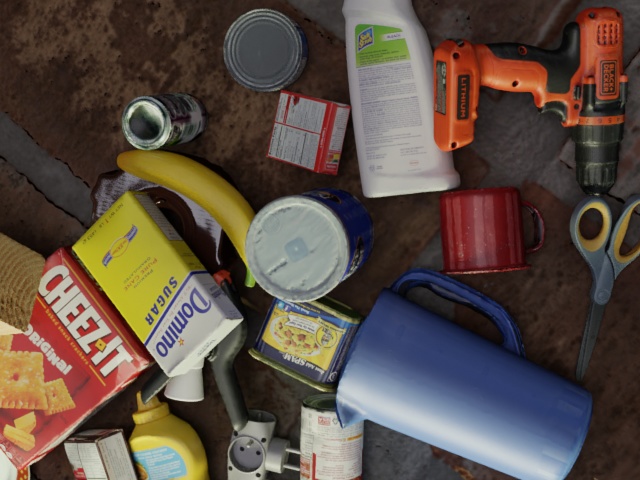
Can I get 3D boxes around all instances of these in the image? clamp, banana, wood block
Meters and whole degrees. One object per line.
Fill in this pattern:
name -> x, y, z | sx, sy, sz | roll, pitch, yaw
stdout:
clamp -> -0.112, 0.120, 1.130 | 0.120, 0.039, 0.171 | 22, 105, 0
banana -> -0.123, -0.040, 1.104 | 0.198, 0.037, 0.070 | 44, 99, 5
wood block -> -0.411, 0.052, 1.165 | 0.206, 0.090, 0.090 | -8, 61, 34

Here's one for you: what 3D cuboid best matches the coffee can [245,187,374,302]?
coffee can -> -0.007, 0.001, 1.081 | 0.103, 0.140, 0.103 | 2, 97, 13

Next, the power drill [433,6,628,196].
power drill -> 0.205, -0.129, 1.032 | 0.187, 0.057, 0.184 | -5, 101, -11

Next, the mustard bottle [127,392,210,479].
mustard bottle -> -0.167, 0.259, 1.190 | 0.096, 0.058, 0.191 | -16, 92, 32

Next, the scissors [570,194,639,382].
scissors -> 0.268, 0.041, 1.069 | 0.096, 0.016, 0.202 | 21, 102, -17

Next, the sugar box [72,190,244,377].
sugar box -> -0.168, 0.044, 1.100 | 0.093, 0.048, 0.176 | -44, 73, 15

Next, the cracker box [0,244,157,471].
cracker box -> -0.304, 0.131, 1.203 | 0.214, 0.072, 0.164 | -39, 86, 14

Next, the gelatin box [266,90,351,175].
gelatin box -> -0.012, -0.112, 1.106 | 0.089, 0.030, 0.073 | 22, 103, 47

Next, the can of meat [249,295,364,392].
can of meat -> -0.013, 0.101, 1.136 | 0.102, 0.057, 0.084 | 25, 100, 14

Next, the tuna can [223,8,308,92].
tuna can -> -0.056, -0.199, 1.125 | 0.086, 0.033, 0.086 | 2, 97, 13

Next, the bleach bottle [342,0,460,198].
bleach bottle -> 0.079, -0.172, 1.082 | 0.103, 0.068, 0.251 | -5, 93, 16

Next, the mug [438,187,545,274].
mug -> 0.173, -0.011, 1.071 | 0.117, 0.093, 0.081 | -5, 90, -17

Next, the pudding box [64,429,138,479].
pudding box -> -0.239, 0.270, 1.198 | 0.090, 0.039, 0.113 | -14, 96, 52

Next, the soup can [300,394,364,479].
soup can -> 0.013, 0.222, 1.139 | 0.068, 0.068, 0.102 | 2, 96, 13

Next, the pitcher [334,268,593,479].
pitcher -> 0.147, 0.144, 1.076 | 0.243, 0.145, 0.149 | 23, 114, 6
